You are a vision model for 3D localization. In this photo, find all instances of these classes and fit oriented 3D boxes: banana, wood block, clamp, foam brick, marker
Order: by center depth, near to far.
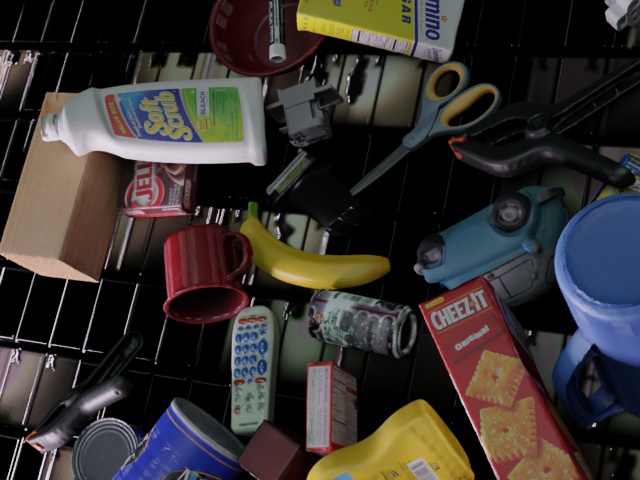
[{"bbox_3d":[-0.036,0.220,1.067,0.053,0.078,0.051,31,86,31],"label":"foam brick"},{"bbox_3d":[0.228,-0.100,1.070,0.210,0.036,0.164,-12,43,28],"label":"clamp"},{"bbox_3d":[-0.019,0.016,1.157,0.198,0.037,0.069,24,84,28],"label":"banana"},{"bbox_3d":[-0.257,0.179,1.171,0.039,0.120,0.171,42,96,-12],"label":"clamp"},{"bbox_3d":[-0.049,-0.259,1.217,0.020,0.020,0.121,-10,67,19],"label":"marker"},{"bbox_3d":[-0.296,-0.063,1.275,0.091,0.090,0.206,5,73,24],"label":"wood block"}]

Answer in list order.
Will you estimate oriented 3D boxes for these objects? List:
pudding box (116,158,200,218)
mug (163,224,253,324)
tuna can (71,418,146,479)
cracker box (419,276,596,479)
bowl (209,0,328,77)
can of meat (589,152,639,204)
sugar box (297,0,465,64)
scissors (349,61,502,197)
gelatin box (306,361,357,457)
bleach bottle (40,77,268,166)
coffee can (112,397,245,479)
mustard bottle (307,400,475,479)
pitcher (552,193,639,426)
[{"bbox_3d":[-0.189,-0.084,1.266,0.090,0.039,0.113,-3,70,22],"label":"pudding box"},{"bbox_3d":[-0.119,0.031,1.162,0.117,0.093,0.081,-31,55,33],"label":"mug"},{"bbox_3d":[-0.227,0.239,1.166,0.086,0.033,0.086,-8,69,21],"label":"tuna can"},{"bbox_3d":[0.178,0.156,0.949,0.072,0.164,0.214,-27,63,10],"label":"cracker box"},{"bbox_3d":[-0.048,-0.253,1.258,0.162,0.055,0.162,-8,68,20],"label":"bowl"},{"bbox_3d":[0.311,-0.026,1.020,0.102,0.057,0.084,34,85,29],"label":"can of meat"},{"bbox_3d":[0.069,-0.261,1.180,0.176,0.048,0.093,12,75,3],"label":"sugar box"},{"bbox_3d":[0.101,-0.126,1.171,0.202,0.016,0.096,-27,61,12],"label":"scissors"},{"bbox_3d":[0.012,0.172,1.066,0.030,0.073,0.089,-8,69,21],"label":"gelatin box"},{"bbox_3d":[-0.188,-0.127,1.209,0.250,0.068,0.102,-4,80,-3],"label":"bleach bottle"},{"bbox_3d":[-0.152,0.247,1.092,0.103,0.102,0.140,38,89,29],"label":"coffee can"},{"bbox_3d":[0.044,0.238,1.020,0.192,0.096,0.058,-33,23,10],"label":"mustard bottle"},{"bbox_3d":[0.268,0.066,0.898,0.145,0.242,0.149,-1,65,27],"label":"pitcher"}]
